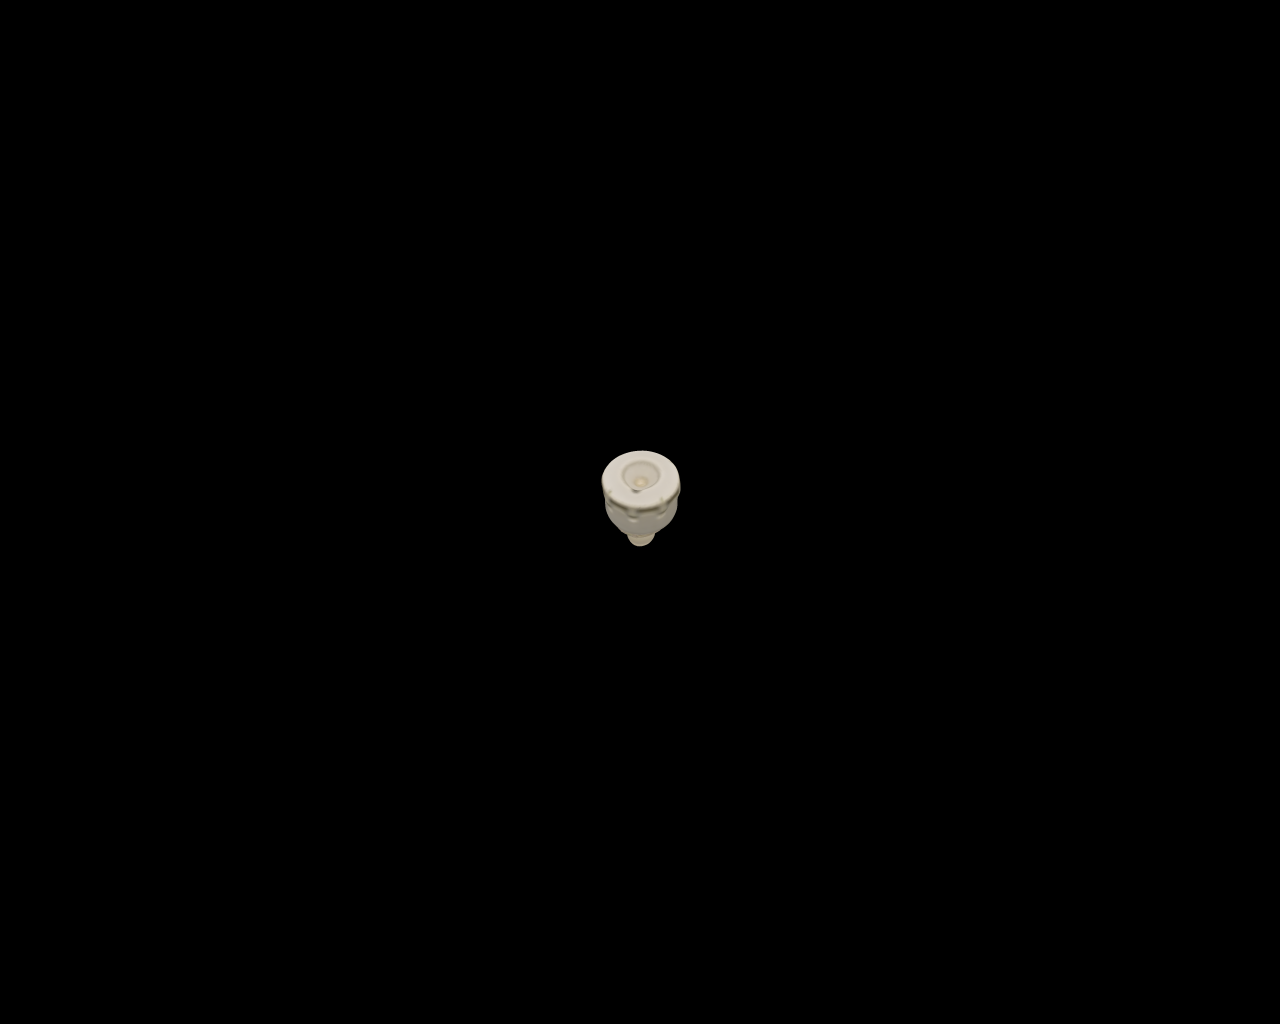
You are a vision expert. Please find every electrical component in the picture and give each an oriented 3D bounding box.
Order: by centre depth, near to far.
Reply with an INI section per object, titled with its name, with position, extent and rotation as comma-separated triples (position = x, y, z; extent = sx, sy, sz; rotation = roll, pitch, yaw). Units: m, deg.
[electrical component]
position = 0.001, -0.003, 0.650
extent = 0.048, 0.048, 0.062
rotation = 0, -41, 0
